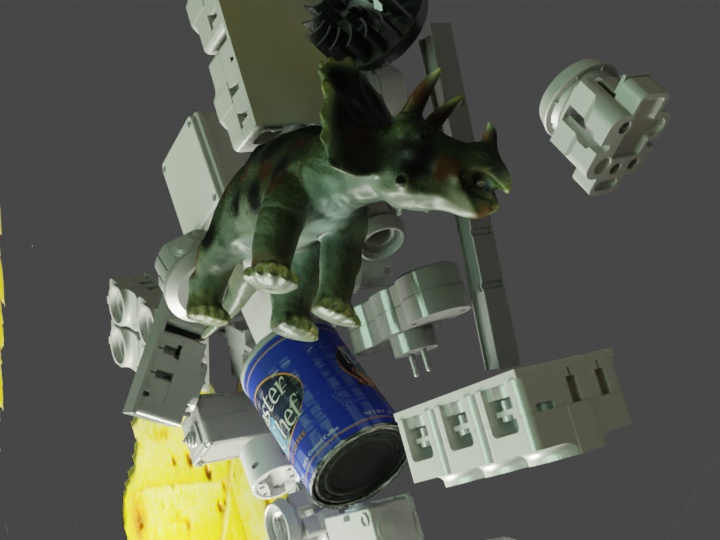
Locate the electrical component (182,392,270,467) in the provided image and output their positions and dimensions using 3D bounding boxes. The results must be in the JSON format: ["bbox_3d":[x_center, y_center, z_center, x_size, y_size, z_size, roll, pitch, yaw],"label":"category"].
[{"bbox_3d":[-0.148,0.168,1.158,0.061,0.096,0.061,-54,51,48],"label":"electrical component"}]

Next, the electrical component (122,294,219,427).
[{"bbox_3d":[-0.192,0.073,1.159,0.105,0.060,0.186,157,132,-71],"label":"electrical component"}]

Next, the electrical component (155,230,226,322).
[{"bbox_3d":[-0.153,0.005,1.027,0.051,0.080,0.080,48,135,48],"label":"electrical component"}]

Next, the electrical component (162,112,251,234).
[{"bbox_3d":[-0.158,-0.097,1.150,0.108,0.056,0.108,-46,59,51],"label":"electrical component"}]

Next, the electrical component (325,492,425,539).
[{"bbox_3d":[0.016,0.254,0.968,0.100,0.048,0.099,-31,71,55],"label":"electrical component"}]

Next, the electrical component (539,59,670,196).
[{"bbox_3d":[0.150,-0.095,0.671,0.057,0.058,0.078,53,138,32],"label":"electrical component"}]

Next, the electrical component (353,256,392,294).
[{"bbox_3d":[0.000,0.000,0.935,0.040,0.046,0.040,19,113,54],"label":"electrical component"}]

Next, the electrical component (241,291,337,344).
[{"bbox_3d":[-0.080,-0.001,1.045,0.150,0.062,0.089,63,143,27],"label":"electrical component"}]

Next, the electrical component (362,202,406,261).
[{"bbox_3d":[0.010,-0.042,0.912,0.055,0.048,0.066,66,145,36],"label":"electrical component"}]

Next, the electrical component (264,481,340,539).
[{"bbox_3d":[-0.059,0.252,1.074,0.078,0.057,0.058,59,141,32],"label":"electrical component"}]

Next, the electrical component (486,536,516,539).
[{"bbox_3d":[0.101,0.256,0.820,0.099,0.064,0.099,19,113,54],"label":"electrical component"}]

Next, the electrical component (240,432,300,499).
[{"bbox_3d":[-0.095,0.203,1.123,0.047,0.055,0.055,58,141,39],"label":"electrical component"}]

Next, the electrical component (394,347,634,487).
[{"bbox_3d":[0.105,0.108,0.755,0.150,0.089,0.061,-32,70,55],"label":"electrical component"}]

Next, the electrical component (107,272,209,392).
[{"bbox_3d":[-0.256,0.078,1.339,0.186,0.060,0.105,22,115,54],"label":"electrical component"}]

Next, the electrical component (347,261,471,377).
[{"bbox_3d":[0.041,0.050,0.876,0.138,0.052,0.073,-34,69,55],"label":"electrical component"}]

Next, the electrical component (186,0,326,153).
[{"bbox_3d":[-0.083,-0.201,0.963,0.060,0.105,0.186,-38,65,54],"label":"electrical component"}]

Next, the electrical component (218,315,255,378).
[{"bbox_3d":[-0.112,0.084,1.134,0.081,0.042,0.063,21,118,55],"label":"electrical component"}]

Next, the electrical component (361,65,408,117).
[{"bbox_3d":[0.007,-0.144,0.890,0.055,0.047,0.055,19,113,54],"label":"electrical component"}]
